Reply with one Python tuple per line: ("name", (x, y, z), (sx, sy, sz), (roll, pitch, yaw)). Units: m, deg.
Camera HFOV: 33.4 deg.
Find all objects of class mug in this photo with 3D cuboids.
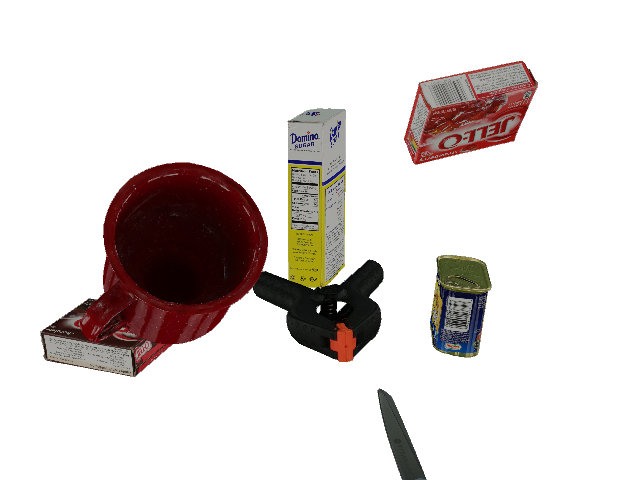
("mug", (-0.093, 0.020, 0.629), (0.117, 0.093, 0.082), (-43, -5, -27))

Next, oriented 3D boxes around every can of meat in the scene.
("can of meat", (0.156, 0.073, 1.202), (0.057, 0.084, 0.102), (6, 19, 1))

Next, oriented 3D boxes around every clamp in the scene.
("clamp", (-0.003, 0.057, 0.918), (0.120, 0.039, 0.171), (-9, 16, 4))

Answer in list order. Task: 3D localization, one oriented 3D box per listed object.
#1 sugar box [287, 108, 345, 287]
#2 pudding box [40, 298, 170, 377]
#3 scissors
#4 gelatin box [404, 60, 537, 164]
("sugar box", (-0.004, -0.046, 1.123), (0.048, 0.176, 0.093), (2, 15, 16))
("pudding box", (-0.218, 0.100, 1.110), (0.114, 0.039, 0.089), (5, 21, 22))
("scissors", (0.077, 0.154, 0.604), (0.096, 0.016, 0.201), (7, 32, 1))
("gelatin box", (0.114, -0.097, 0.817), (0.089, 0.030, 0.073), (-13, -27, -13))
